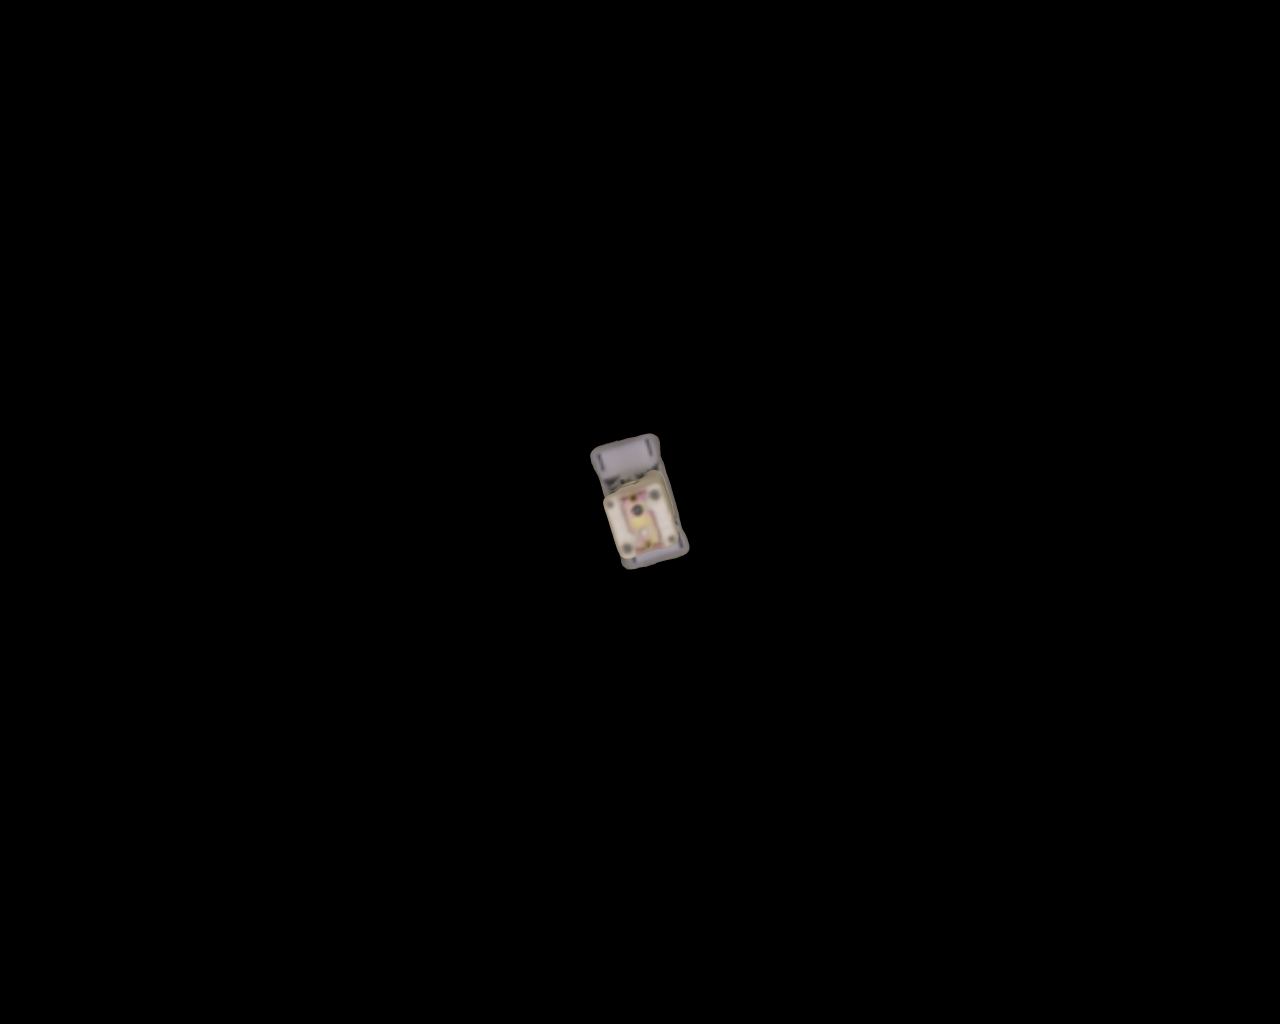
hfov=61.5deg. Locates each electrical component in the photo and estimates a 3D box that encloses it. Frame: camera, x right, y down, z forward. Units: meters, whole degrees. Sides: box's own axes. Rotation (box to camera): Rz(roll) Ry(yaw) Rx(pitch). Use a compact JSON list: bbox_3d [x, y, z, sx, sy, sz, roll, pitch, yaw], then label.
[{"bbox_3d":[0.001,-0.003,0.650,0.042,0.081,0.064,-17,16,5],"label":"electrical component"}]
